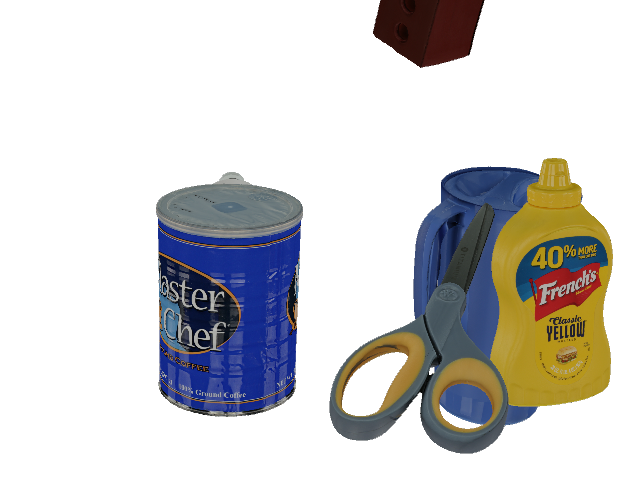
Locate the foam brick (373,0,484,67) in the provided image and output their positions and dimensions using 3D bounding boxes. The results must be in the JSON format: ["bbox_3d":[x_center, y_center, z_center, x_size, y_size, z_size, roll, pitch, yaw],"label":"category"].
[{"bbox_3d":[0.077,-0.167,0.729,0.051,0.078,0.053,-23,50,-35],"label":"foam brick"}]

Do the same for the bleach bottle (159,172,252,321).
[{"bbox_3d":[-0.107,0.008,1.126,0.102,0.068,0.251,-3,37,0],"label":"bleach bottle"}]

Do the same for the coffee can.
[{"bbox_3d":[-0.066,0.040,0.768,0.103,0.140,0.103,2,20,-1],"label":"coffee can"}]

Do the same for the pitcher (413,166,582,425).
[{"bbox_3d":[0.167,0.058,1.051,0.149,0.243,0.145,6,21,8],"label":"pitcher"}]

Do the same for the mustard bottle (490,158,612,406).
[{"bbox_3d":[0.182,0.031,0.837,0.096,0.192,0.058,-6,15,-14],"label":"mustard bottle"}]

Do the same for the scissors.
[{"bbox_3d":[0.082,0.045,0.572,0.096,0.016,0.201,23,45,29],"label":"scissors"}]
